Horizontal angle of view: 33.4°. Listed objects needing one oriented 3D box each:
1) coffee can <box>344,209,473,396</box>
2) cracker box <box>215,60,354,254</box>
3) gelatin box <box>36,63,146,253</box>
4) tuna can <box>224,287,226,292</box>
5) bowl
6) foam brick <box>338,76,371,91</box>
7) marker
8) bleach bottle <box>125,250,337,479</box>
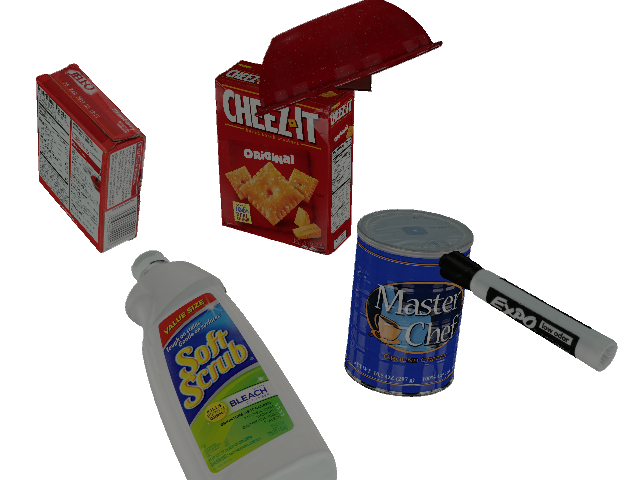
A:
[{"bbox_3d":[0.078,0.054,0.961,0.103,0.140,0.103,4,21,-2],"label":"coffee can"},{"bbox_3d":[-0.046,-0.101,1.336,0.164,0.214,0.072,17,37,24],"label":"cracker box"},{"bbox_3d":[-0.138,-0.049,0.637,0.030,0.089,0.073,-27,59,-33],"label":"gelatin box"},{"bbox_3d":[-0.138,0.066,1.078,0.086,0.034,0.086,1,18,0],"label":"tuna can"},{"bbox_3d":[0.013,-0.153,0.857,0.162,0.055,0.162,-21,8,3],"label":"bowl"},{"bbox_3d":[0.012,-0.180,1.092,0.078,0.051,0.053,2,11,-7],"label":"foam brick"},{"bbox_3d":[0.115,0.037,0.614,0.020,0.020,0.121,0,25,-47],"label":"marker"},{"bbox_3d":[-0.088,0.099,0.792,0.102,0.068,0.251,-26,49,-15],"label":"bleach bottle"}]
